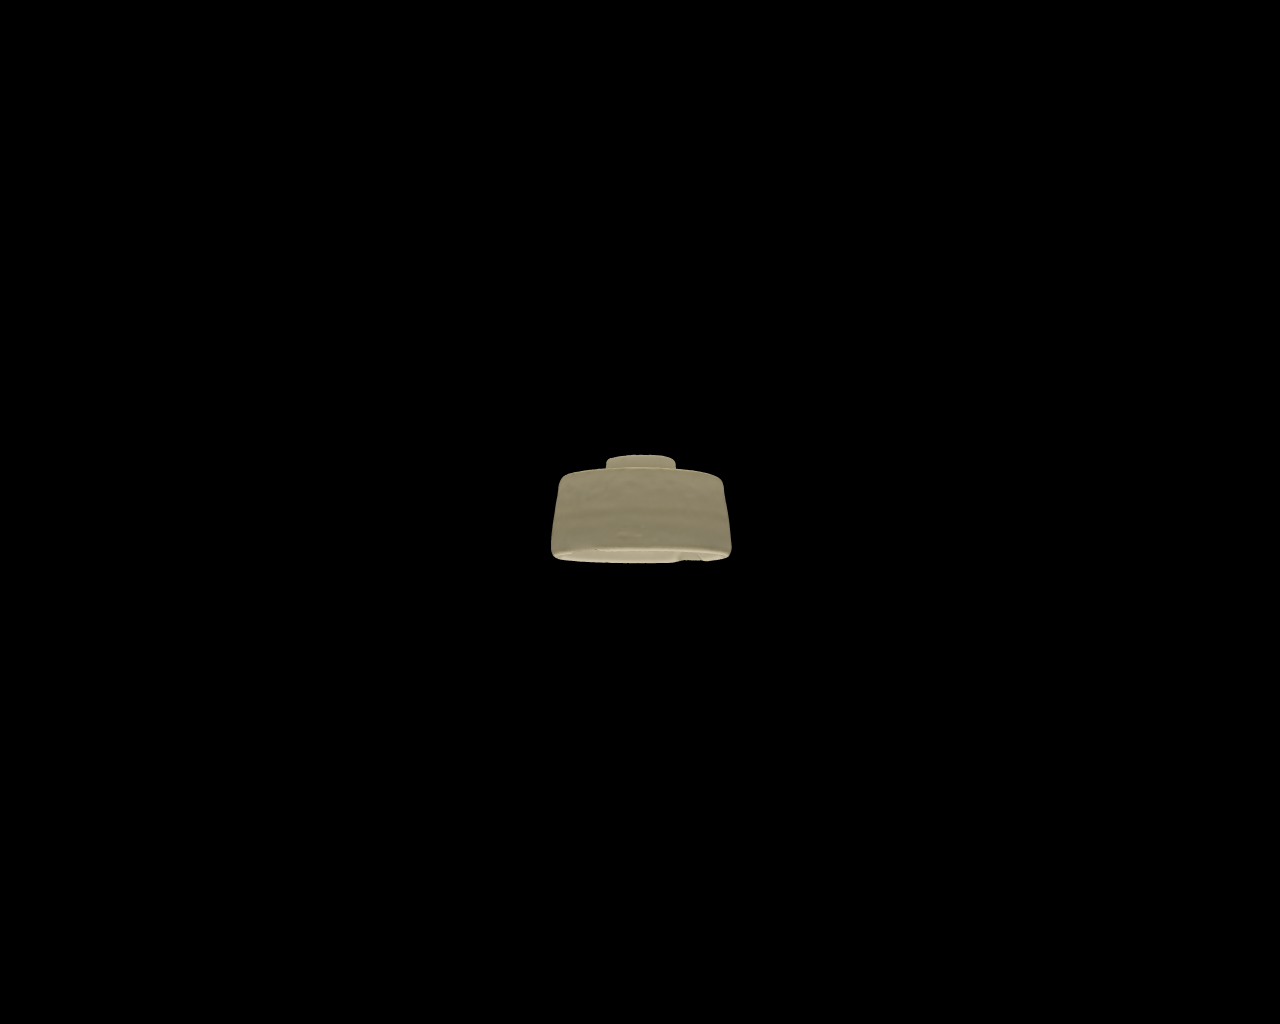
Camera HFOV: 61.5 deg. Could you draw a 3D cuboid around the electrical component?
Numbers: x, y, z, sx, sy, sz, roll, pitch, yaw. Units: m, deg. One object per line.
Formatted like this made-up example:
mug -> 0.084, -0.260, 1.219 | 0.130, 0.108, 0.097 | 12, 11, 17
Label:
electrical component -> 0.001, -0.003, 0.650 | 0.108, 0.060, 0.108 | 0, -7, 0
